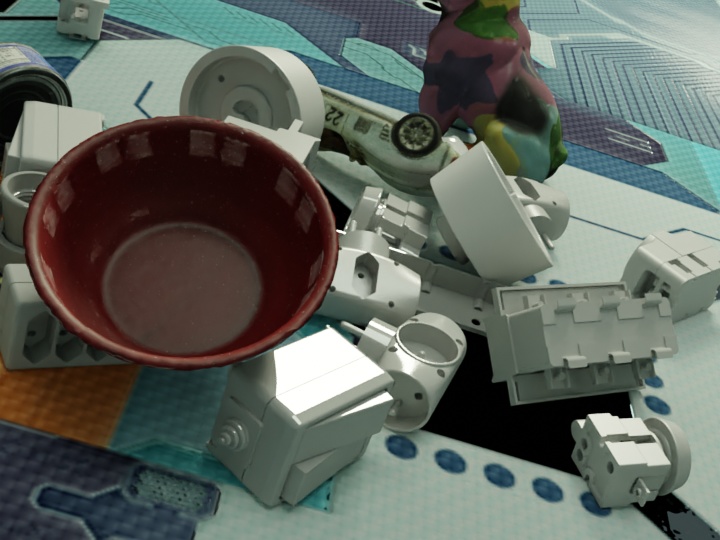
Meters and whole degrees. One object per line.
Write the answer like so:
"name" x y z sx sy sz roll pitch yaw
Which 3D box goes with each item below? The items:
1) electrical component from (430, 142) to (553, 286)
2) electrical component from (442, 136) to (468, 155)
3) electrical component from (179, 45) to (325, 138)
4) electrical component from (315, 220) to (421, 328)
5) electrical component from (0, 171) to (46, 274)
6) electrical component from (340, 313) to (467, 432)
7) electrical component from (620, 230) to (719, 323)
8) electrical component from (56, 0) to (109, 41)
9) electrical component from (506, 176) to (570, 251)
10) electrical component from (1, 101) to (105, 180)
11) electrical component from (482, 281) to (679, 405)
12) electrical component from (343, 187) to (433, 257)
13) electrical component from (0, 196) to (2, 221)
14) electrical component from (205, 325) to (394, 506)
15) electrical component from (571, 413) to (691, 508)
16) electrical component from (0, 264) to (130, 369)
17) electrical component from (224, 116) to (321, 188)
"electrical component" 0.093 -0.035 0.811 0.108 0.060 0.108 56 12 -19
"electrical component" 0.074 -0.084 0.925 0.043 0.043 0.062 13 39 -12
"electrical component" -0.079 -0.122 0.837 0.108 0.108 0.060 30 26 16
"electrical component" 0.000 0.000 0.734 0.077 0.043 0.079 15 54 -9
"electrical component" -0.201 -0.026 0.660 0.045 0.055 0.045 15 31 -9
"electrical component" 0.020 0.054 0.673 0.079 0.044 0.077 26 31 10
"electrical component" 0.256 0.004 0.883 0.089 0.050 0.056 -14 45 -43
"electrical component" -0.249 -0.245 0.968 0.042 0.063 0.081 10 33 -18
"electrical component" 0.137 -0.040 0.891 0.077 0.043 0.079 7 33 -21
"electrical component" -0.206 -0.069 0.718 0.061 0.061 0.096 8 33 -21
"electrical component" 0.153 0.046 0.734 0.121 0.063 0.078 -2 78 -32
"electrical component" 0.020 -0.032 0.810 0.055 0.048 0.066 26 30 -5
"electrical component" -0.260 -0.048 0.670 0.077 0.044 0.079 19 31 -3
"electrical component" -0.034 0.082 0.581 0.061 0.061 0.096 38 35 27
"electrical component" 0.169 0.116 0.664 0.055 0.048 0.066 -1 36 -18
"electrical component" -0.167 0.014 0.623 0.083 0.047 0.075 0 36 -31
"electrical component" -0.073 -0.030 0.676 0.063 0.121 0.078 18 31 1
